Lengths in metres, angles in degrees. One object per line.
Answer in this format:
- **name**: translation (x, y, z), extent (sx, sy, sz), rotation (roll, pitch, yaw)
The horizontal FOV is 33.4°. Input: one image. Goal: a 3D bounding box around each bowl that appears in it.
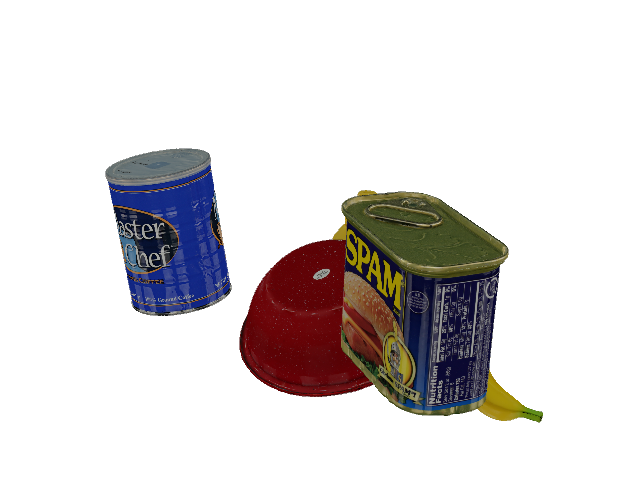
- **bowl**: translation (0.007, 0.048, 0.854), extent (0.162, 0.055, 0.162), rotation (-10, 36, 7)

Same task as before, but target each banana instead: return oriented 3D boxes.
- **banana**: translation (0.194, 0.158, 1.254), extent (0.069, 0.037, 0.198), rotation (10, 25, -16)

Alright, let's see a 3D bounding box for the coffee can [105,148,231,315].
- **coffee can**: translation (-0.149, -0.010, 1.055), extent (0.103, 0.140, 0.103), rotation (-7, 19, 2)

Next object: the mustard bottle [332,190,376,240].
- **mustard bottle**: translation (0.040, 0.045, 1.053), extent (0.058, 0.192, 0.096), rotation (12, 17, 31)

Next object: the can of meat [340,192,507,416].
- **can of meat**: translation (0.049, 0.031, 0.550), extent (0.057, 0.084, 0.102), rotation (-7, 24, -21)
